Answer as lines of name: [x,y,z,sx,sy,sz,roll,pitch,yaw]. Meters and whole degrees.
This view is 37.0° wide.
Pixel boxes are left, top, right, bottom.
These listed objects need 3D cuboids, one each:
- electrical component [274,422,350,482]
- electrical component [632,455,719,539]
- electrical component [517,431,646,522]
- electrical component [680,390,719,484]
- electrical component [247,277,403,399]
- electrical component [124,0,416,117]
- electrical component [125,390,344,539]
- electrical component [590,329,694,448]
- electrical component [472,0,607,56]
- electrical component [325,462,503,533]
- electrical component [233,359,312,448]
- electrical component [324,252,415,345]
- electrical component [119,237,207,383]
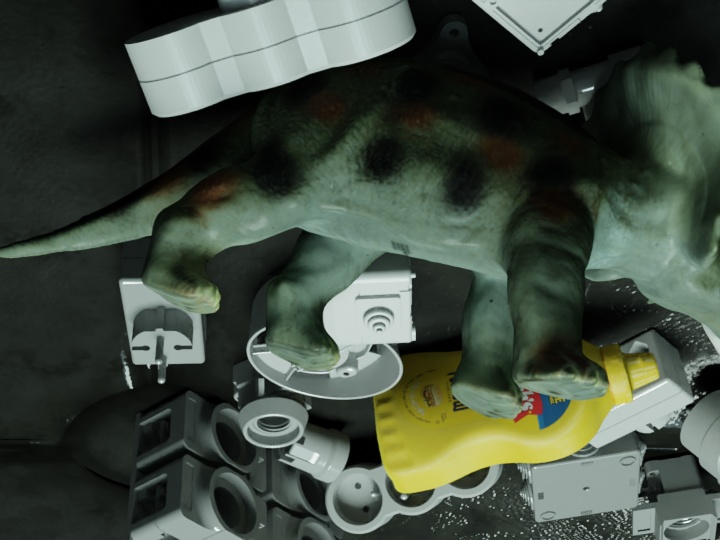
electrical component: [-0.037,0.136,0.818,0.046,0.040,0.040,25,130,-22]
electrical component: [0.262,0.189,0.886,0.081,0.063,0.042,-9,138,5]
electrical component: [0.174,0.153,0.850,0.100,0.048,0.099,-10,136,3]
electrical component: [0.280,0.131,0.822,0.052,0.074,0.138,-48,134,1]
electrical component: [-0.024,0.044,0.700,0.099,0.064,0.099,-3,138,-3]
electrical component: [-0.049,-0.129,0.518,0.138,0.052,0.073,-15,112,10]
electrical component: [-0.085,0.181,0.814,0.060,0.105,0.186,-29,133,24]
electrical component: [0.204,0.095,0.790,0.083,0.047,0.076,-33,131,28]
electrical component: [0.079,-0.152,0.495,0.096,0.061,0.062,30,127,-33]
electrical component: [0.046,0.163,0.846,0.138,0.052,0.074,-21,169,9]
electrical component: [-0.061,0.090,0.753,0.066,0.055,0.048,-25,134,21]
electrical component: [0.000,0.000,0.629,0.061,0.096,0.061,-3,138,1]
electrical component: [-0.123,0.034,0.671,0.047,0.075,0.083,-1,138,-5]
